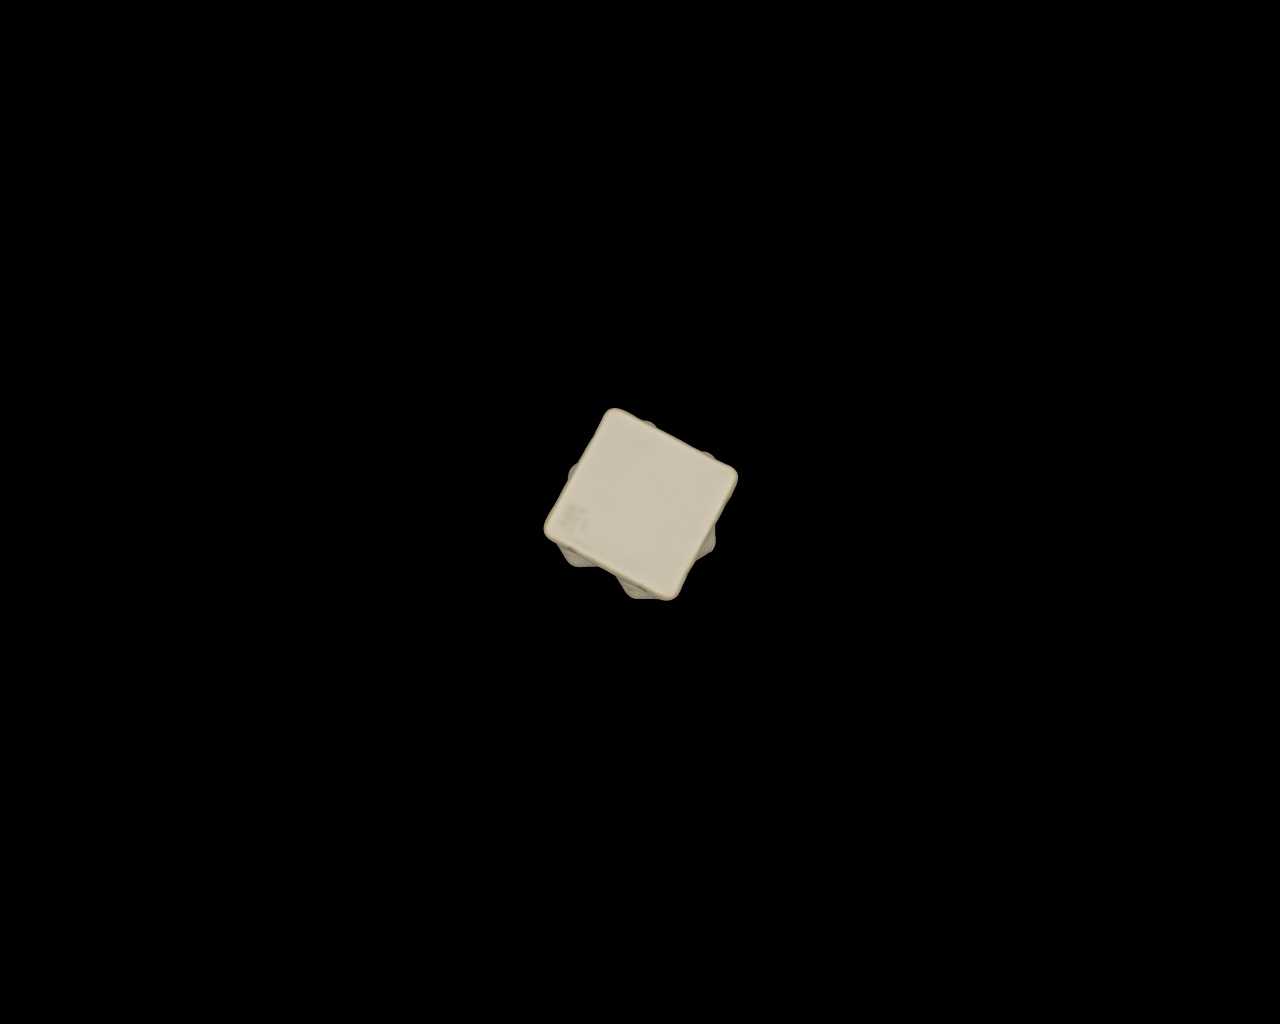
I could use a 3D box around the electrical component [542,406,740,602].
[{"bbox_3d":[0.001,-0.003,0.650,0.100,0.100,0.048,28,-7,4],"label":"electrical component"}]
